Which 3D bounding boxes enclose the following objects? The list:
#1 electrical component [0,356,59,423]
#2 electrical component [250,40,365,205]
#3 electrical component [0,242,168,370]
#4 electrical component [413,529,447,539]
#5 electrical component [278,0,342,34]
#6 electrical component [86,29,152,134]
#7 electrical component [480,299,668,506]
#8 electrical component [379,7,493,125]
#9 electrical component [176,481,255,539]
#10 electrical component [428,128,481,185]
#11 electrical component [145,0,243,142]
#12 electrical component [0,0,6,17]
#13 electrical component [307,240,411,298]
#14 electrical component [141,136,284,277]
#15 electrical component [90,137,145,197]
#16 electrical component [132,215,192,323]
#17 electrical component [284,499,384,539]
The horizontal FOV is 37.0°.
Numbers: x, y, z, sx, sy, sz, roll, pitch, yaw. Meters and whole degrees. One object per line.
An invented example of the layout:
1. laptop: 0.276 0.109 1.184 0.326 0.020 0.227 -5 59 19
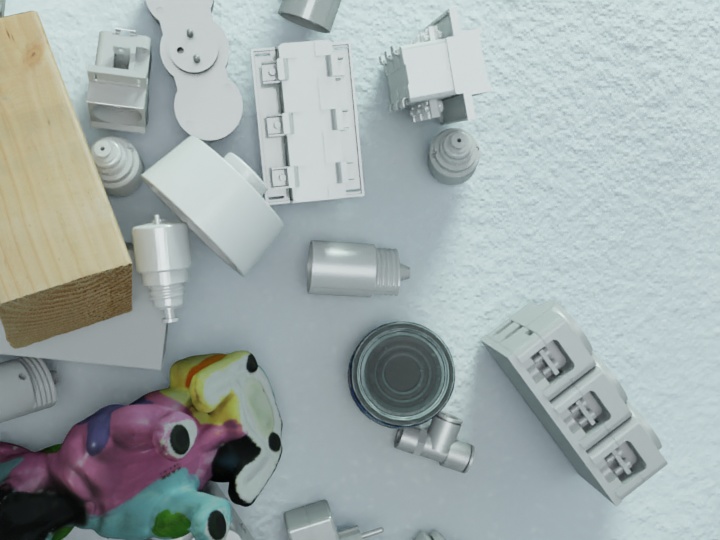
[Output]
1. electrical component: -0.264 0.090 0.804 0.081 0.043 0.043 -15 99 -42
2. electrical component: -0.039 -0.114 0.832 0.079 0.063 0.121 -6 96 -7
3. electrical component: -0.221 0.020 0.822 0.150 0.062 0.089 7 95 -8
4. electrical component: 0.057 0.259 0.882 0.096 0.062 0.061 -40 99 -2
5. electrical component: -0.030 -0.230 0.833 0.043 0.043 0.081 19 92 -9
6. electrical component: -0.179 -0.142 0.809 0.042 0.081 0.063 7 72 -8
7. electrical component: 0.174 0.102 0.869 0.062 0.089 0.150 -37 99 -3
8. electrical component: 0.054 -0.148 0.812 0.063 0.121 0.078 -11 97 -4
9. electrical component: -0.114 0.223 0.859 0.050 0.056 0.089 -33 99 -3
10. electrical component: 0.075 -0.092 0.846 0.040 0.078 0.040 0 83 1
11. electrical component: -0.125 -0.166 0.811 0.052 0.074 0.138 -15 97 -6
12. electrical component: -0.290 -0.226 0.781 0.057 0.078 0.113 6 95 -11
13. electrical component: 0.000 0.000 0.859 0.081 0.043 0.043 3 95 -8
14. electrical component: -0.105 -0.054 0.810 0.108 0.108 0.060 45 82 -9
15. electrical component: -0.187 -0.081 0.812 0.040 0.078 0.040 0 81 -3
16. electrical component: -0.141 -0.001 0.777 0.040 0.040 0.078 -6 95 -7
17. electrical component: -0.014 0.231 0.877 0.076 0.047 0.083 -16 97 -6
